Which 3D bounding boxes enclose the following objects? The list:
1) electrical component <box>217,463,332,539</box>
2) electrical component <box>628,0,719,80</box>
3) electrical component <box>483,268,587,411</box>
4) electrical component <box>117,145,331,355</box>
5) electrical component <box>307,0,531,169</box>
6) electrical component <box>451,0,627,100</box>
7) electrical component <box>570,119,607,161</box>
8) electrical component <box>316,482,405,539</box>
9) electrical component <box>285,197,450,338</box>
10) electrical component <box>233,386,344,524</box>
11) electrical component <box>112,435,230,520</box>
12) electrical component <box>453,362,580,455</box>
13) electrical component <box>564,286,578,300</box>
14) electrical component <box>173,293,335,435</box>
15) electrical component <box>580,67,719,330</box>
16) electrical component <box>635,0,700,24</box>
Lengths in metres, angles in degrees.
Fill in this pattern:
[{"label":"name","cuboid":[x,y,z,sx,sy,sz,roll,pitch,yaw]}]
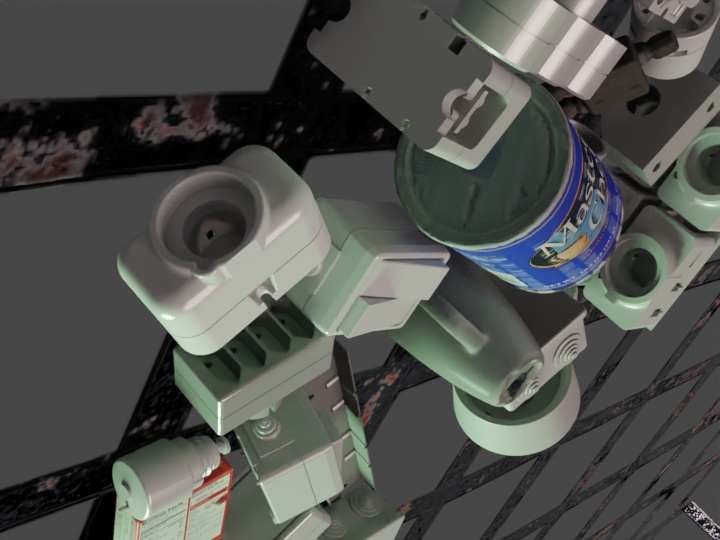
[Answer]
[{"label":"electrical component","cuboid":[-0.077,0.191,0.785,0.096,0.062,0.061,-44,154,-4]},{"label":"electrical component","cuboid":[0.205,-0.159,0.710,0.055,0.055,0.047,-39,156,-14]},{"label":"electrical component","cuboid":[0.113,0.048,0.820,0.100,0.100,0.048,-38,140,-15]},{"label":"electrical component","cuboid":[-0.066,-0.012,0.526,0.095,0.054,0.059,-41,153,-10]},{"label":"electrical component","cuboid":[0.029,-0.094,0.508,0.050,0.089,0.056,-53,153,14]},{"label":"electrical component","cuboid":[0.112,-0.146,0.596,0.073,0.052,0.138,-55,152,18]},{"label":"electrical component","cuboid":[0.137,-0.069,0.754,0.044,0.044,0.065,-14,144,-46]},{"label":"electrical component","cuboid":[-0.017,0.246,0.963,0.100,0.048,0.099,-22,145,-39]},{"label":"electrical component","cuboid":[0.000,0.000,0.630,0.096,0.061,0.061,-2,130,-54]},{"label":"electrical component","cuboid":[-0.047,0.114,0.709,0.061,0.061,0.096,-26,150,-10]},{"label":"electrical component","cuboid":[-0.114,0.122,0.659,0.078,0.040,0.040,-22,145,-39]},{"label":"electrical component","cuboid":[0.128,0.093,0.898,0.108,0.108,0.060,-39,147,-13]},{"label":"electrical component","cuboid":[0.163,0.028,0.922,0.045,0.045,0.055,-38,152,-15]},{"label":"electrical component","cuboid":[-0.063,0.063,0.643,0.083,0.047,0.075,-30,149,-29]},{"label":"electrical component","cuboid":[0.232,-0.056,0.834,0.060,0.105,0.186,-1,130,-54]},{"label":"electrical component","cuboid":[0.166,-0.177,0.625,0.066,0.055,0.048,0,129,-55]}]
